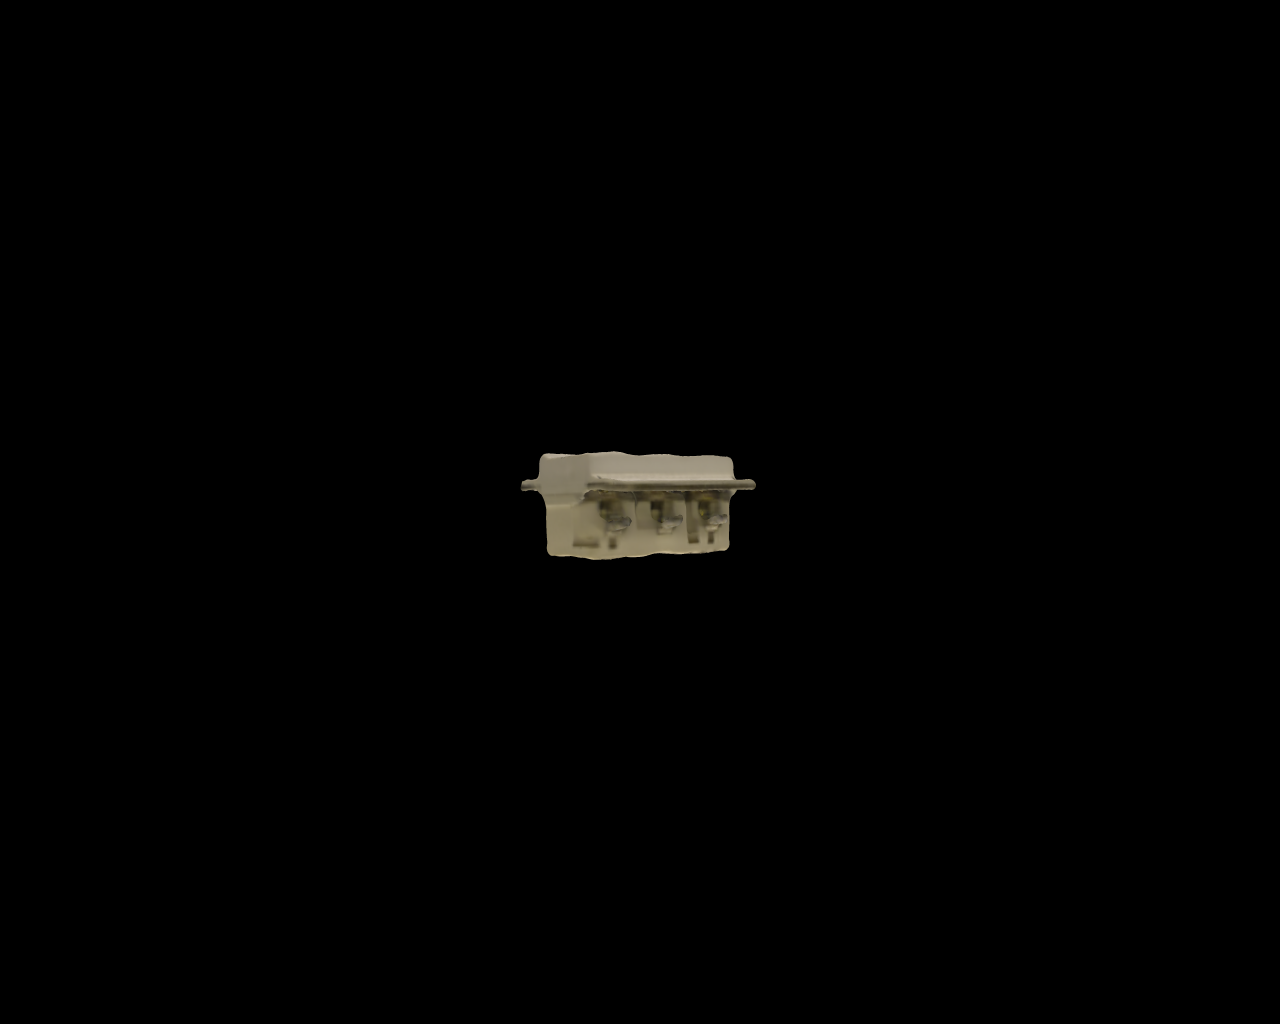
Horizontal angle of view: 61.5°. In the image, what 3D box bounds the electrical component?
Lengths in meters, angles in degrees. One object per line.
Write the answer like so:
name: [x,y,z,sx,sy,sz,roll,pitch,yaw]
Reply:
electrical component: [0.001,-0.003,0.650,0.121,0.063,0.078,0,0,-44]
